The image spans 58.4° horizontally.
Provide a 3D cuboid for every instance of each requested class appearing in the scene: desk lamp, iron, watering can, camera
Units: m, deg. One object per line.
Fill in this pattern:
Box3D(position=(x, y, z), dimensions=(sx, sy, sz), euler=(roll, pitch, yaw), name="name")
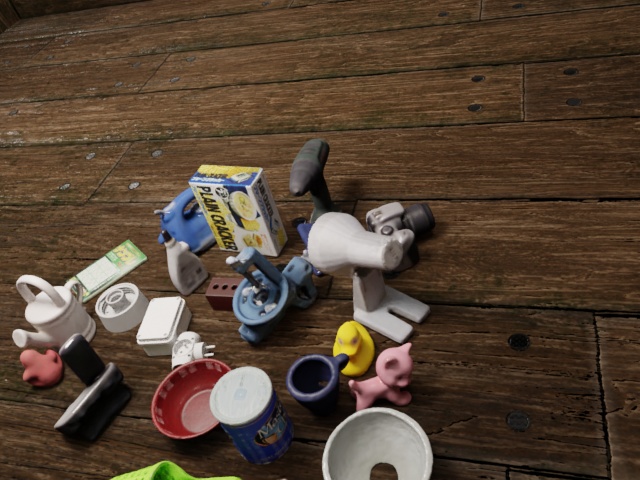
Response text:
Box3D(position=(0.091, 0.059, 1.073), dimensions=(0.202, 0.214, 0.118), euler=(23, 56, 35), name="desk lamp")
Box3D(position=(-0.285, -0.084, 1.397), dimensions=(0.118, 0.142, 0.259), euler=(26, 57, 37), name="iron")
Box3D(position=(-0.564, 0.151, 1.200), dimensions=(0.101, 0.194, 0.172), euler=(-10, 43, 7), name="watering can")
Box3D(position=(0.178, -0.027, 1.219), dimensions=(0.137, 0.101, 0.143), euler=(-21, 42, -5), name="camera")

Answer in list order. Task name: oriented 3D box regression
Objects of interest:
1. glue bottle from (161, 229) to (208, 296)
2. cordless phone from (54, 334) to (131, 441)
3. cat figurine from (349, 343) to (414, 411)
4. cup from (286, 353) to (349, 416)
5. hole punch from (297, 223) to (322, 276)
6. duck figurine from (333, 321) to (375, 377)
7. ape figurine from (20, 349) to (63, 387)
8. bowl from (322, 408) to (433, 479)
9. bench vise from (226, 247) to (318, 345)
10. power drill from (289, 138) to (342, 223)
Box3D(position=(-0.306, 0.040, 1.249), dimensions=(0.037, 0.173, 0.078), euler=(25, 56, 36), name="glue bottle")
Box3D(position=(-0.446, 0.266, 1.048), dimensions=(0.093, 0.185, 0.148), euler=(11, 49, 27), name="cordless phone")
Box3D(position=(0.107, 0.229, 0.960), dimensions=(0.128, 0.118, 0.067), euler=(-22, 42, -5), name="cat figurine")
Box3D(position=(0.007, 0.250, 0.987), dimensions=(0.118, 0.095, 0.091), euler=(-33, 44, -16), name="cup")
Box3D(position=(0.011, 0.004, 1.247), dimensions=(0.101, 0.091, 0.108), euler=(-23, 43, -6), name="hole punch")
Box3D(position=(0.057, 0.185, 1.046), dimensions=(0.077, 0.086, 0.104), euler=(-5, 44, 13), name="duck figurine")
Box3D(position=(-0.575, 0.255, 1.170), dimensions=(0.078, 0.092, 0.075), euler=(-39, 47, -23), name="ape figurine")
Box3D(position=(0.091, 0.348, 0.872), dimensions=(0.167, 0.075, 0.167), euler=(-9, 43, 9), name="bowl")
Box3D(position=(-0.102, 0.072, 1.116), dimensions=(0.121, 0.220, 0.208), euler=(12, 50, 28), name="bench vise")
Box3D(position=(-0.010, -0.113, 1.290), dimensions=(0.075, 0.209, 0.229), euler=(-4, 44, 14), name="power drill")
